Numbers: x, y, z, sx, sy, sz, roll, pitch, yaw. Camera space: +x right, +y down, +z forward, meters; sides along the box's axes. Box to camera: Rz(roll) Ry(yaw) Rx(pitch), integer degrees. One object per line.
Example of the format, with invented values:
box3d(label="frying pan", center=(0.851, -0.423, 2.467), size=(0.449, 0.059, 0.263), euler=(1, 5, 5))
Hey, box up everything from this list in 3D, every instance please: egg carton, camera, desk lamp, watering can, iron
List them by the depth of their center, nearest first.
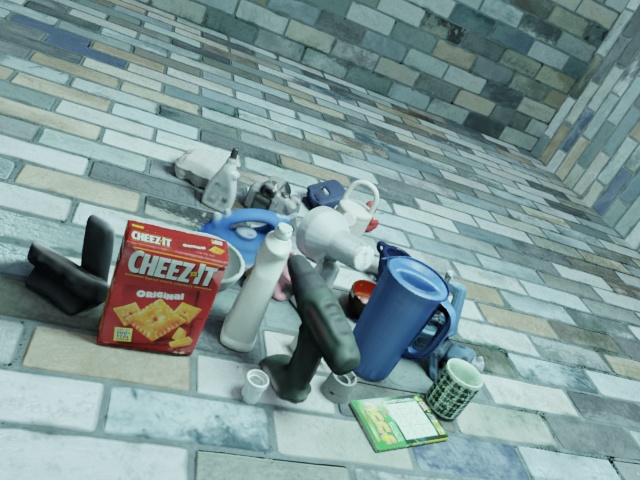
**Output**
box3d(label="desk lamp", center=(0.023, 0.061, 1.234), size=(0.118, 0.213, 0.202), euler=(0, 38, -41))
box3d(label="iron", center=(-0.172, -0.016, 1.276), size=(0.259, 0.141, 0.118), euler=(6, 34, -34))
box3d(label="egg carton", center=(-0.307, -0.185, 1.527), size=(0.150, 0.069, 0.107), euler=(24, 28, -4))
box3d(label="watering can", center=(0.091, -0.069, 1.534), size=(0.101, 0.194, 0.172), euler=(18, 29, -15))
box3d(label="camera", center=(-0.110, -0.119, 1.549), size=(0.143, 0.101, 0.137), euler=(29, 28, 5))

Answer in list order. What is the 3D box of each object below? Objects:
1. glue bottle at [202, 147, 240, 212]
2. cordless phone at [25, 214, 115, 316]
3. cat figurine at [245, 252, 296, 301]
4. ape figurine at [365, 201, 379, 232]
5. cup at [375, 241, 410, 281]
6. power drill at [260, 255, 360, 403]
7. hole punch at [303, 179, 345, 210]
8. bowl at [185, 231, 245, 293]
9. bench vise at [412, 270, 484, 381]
box3d(label="glue bottle", center=(-0.234, -0.153, 1.423), size=(0.078, 0.173, 0.037), euler=(27, 28, 1))
box3d(label="cordless phone", center=(-0.412, 0.018, 0.968), size=(0.147, 0.185, 0.094), euler=(29, 28, 5))
box3d(label="cat figurine", center=(-0.088, 0.064, 1.237), size=(0.128, 0.117, 0.067), euler=(18, 29, -16))
box3d(label="ape figurine", center=(0.140, -0.074, 1.695), size=(0.076, 0.092, 0.077), euler=(-3, 39, -43))
box3d(label="cup", center=(0.174, 0.067, 1.479), size=(0.092, 0.095, 0.117), euler=(-8, 43, -47))
box3d(label="power drill", center=(-0.027, 0.170, 1.011), size=(0.076, 0.208, 0.229), euler=(-1, 38, -41))
box3d(label="hole punch", center=(0.016, -0.125, 1.678), size=(0.101, 0.091, 0.108), euler=(6, 34, -34))
box3d(label="bowl", center=(-0.241, 0.058, 1.163), size=(0.168, 0.074, 0.167), euler=(20, 28, -11))
box3d(label="bench vise", center=(0.278, 0.184, 1.233), size=(0.207, 0.219, 0.122), euler=(31, 28, 10))
